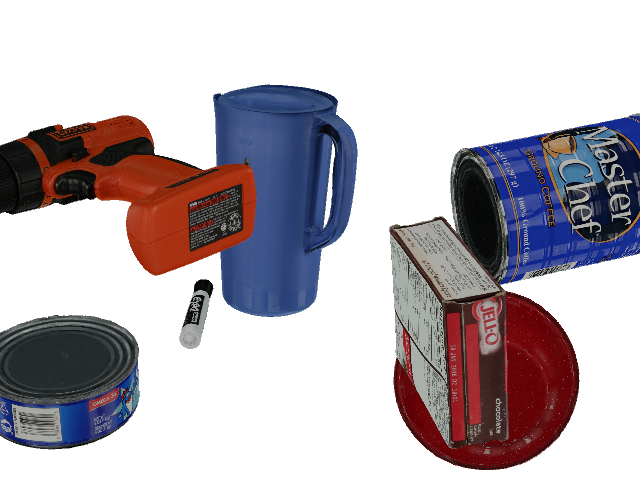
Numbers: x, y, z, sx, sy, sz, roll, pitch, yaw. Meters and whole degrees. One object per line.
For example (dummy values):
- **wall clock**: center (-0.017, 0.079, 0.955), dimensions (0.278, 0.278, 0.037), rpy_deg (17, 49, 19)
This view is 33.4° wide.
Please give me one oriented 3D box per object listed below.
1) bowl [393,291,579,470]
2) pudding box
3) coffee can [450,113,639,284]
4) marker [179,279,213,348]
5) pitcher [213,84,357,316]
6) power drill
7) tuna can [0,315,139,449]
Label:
- **bowl**: center (0.143, 0.125, 0.908), dimensions (0.162, 0.162, 0.055), rpy_deg (0, 5, 3)
- **pudding box**: center (0.071, 0.048, 0.599), dimensions (0.039, 0.090, 0.113), rpy_deg (-9, 23, -10)
- **coffee can**: center (0.178, -0.030, 0.776), dimensions (0.140, 0.103, 0.103), rpy_deg (-12, 2, -10)
- **marker**: center (-0.115, 0.066, 0.999), dimensions (0.020, 0.020, 0.121), rpy_deg (0, 21, 0)
- **pitcher**: center (-0.044, -0.042, 1.165), dimensions (0.145, 0.243, 0.149), rpy_deg (0, 20, -8)
- **power drill**: center (-0.152, -0.035, 0.742), dimensions (0.188, 0.057, 0.184), rpy_deg (22, 34, 37)
- **tuna can**: center (-0.142, 0.077, 0.587), dimensions (0.086, 0.034, 0.086), rpy_deg (2, 27, -1)
